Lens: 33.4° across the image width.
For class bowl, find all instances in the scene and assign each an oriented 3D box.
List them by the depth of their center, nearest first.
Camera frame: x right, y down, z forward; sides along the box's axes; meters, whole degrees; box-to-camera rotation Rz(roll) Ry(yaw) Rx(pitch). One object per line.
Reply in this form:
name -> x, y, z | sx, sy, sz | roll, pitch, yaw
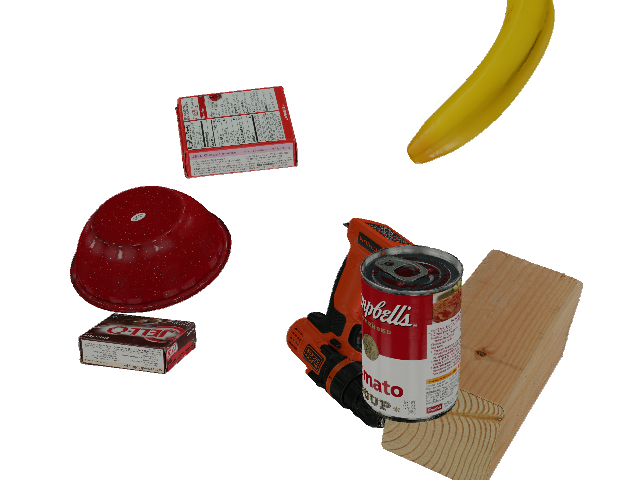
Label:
bowl -> -0.170, -0.004, 1.033 | 0.162, 0.055, 0.162 | -6, 40, 5

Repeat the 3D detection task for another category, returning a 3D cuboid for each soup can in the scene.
soup can -> 0.061, 0.063, 0.723 | 0.068, 0.102, 0.068 | -1, 26, 0

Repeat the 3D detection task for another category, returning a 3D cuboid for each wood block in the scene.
wood block -> 0.140, 0.101, 0.899 | 0.091, 0.090, 0.205 | 21, 35, 21

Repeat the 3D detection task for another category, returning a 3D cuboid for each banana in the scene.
banana -> 0.133, -0.135, 0.814 | 0.070, 0.197, 0.037 | 1, -35, 47

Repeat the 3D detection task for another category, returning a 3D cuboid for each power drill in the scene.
power drill -> 0.048, 0.084, 1.144 | 0.057, 0.188, 0.185 | 12, 18, -41

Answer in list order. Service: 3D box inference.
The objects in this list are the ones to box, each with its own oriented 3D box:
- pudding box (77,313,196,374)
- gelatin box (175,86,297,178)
pudding box -> -0.216, 0.121, 1.264 | 0.114, 0.039, 0.090 | 3, 14, 16
gelatin box -> -0.067, -0.085, 0.842 | 0.089, 0.030, 0.073 | -8, 44, -6
